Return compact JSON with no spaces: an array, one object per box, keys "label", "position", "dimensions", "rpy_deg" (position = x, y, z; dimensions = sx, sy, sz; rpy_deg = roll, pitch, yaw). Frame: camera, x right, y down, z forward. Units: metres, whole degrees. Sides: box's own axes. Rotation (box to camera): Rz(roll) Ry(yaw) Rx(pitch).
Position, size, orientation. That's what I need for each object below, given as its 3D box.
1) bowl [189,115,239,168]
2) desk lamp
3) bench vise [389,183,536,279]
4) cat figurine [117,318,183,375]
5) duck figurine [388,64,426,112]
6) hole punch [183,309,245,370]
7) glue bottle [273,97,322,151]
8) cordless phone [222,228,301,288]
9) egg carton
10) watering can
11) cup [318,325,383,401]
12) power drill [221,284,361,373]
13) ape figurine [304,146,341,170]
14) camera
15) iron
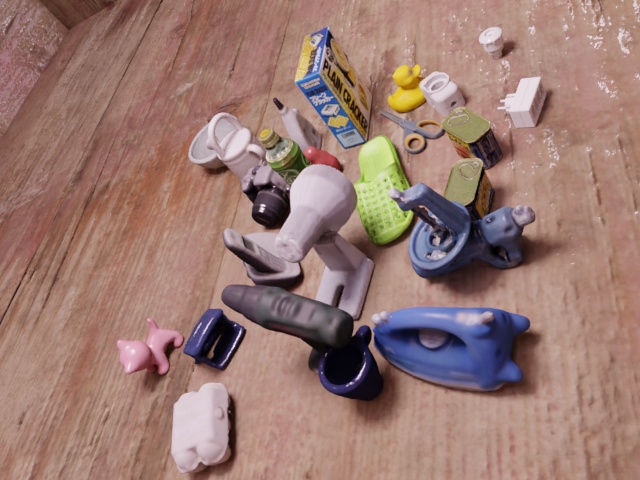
[{"label":"bowl","position":[-0.266,-0.250,1.537],"dimensions":[0.167,0.075,0.167],"rpy_deg":[-20,46,23]},{"label":"desk lamp","position":[0.009,0.004,1.013],"dimensions":[0.117,0.214,0.203],"rpy_deg":[-5,54,34]},{"label":"bench vise","position":[0.210,-0.035,0.887],"dimensions":[0.207,0.220,0.121],"rpy_deg":[-30,43,14]},{"label":"cat figurine","position":[-0.362,0.225,1.186],"dimensions":[0.067,0.118,0.128],"rpy_deg":[-1,56,37]},{"label":"duck figurine","position":[0.188,-0.340,1.256],"dimensions":[0.104,0.086,0.077],"rpy_deg":[-36,42,8]},{"label":"hole punch","position":[-0.223,0.190,1.129],"dimensions":[0.100,0.091,0.109],"rpy_deg":[9,63,41]},{"label":"glue bottle","position":[-0.056,-0.264,1.314],"dimensions":[0.037,0.174,0.078],"rpy_deg":[-13,50,29]},{"label":"cordless phone","position":[-0.128,0.013,1.131],"dimensions":[0.094,0.186,0.147],"rpy_deg":[-37,42,6]},{"label":"egg carton","position":[-0.206,0.332,1.016],"dimensions":[0.107,0.070,0.150],"rpy_deg":[-28,44,16]},{"label":"watering can","position":[-0.204,-0.220,1.374],"dimensions":[0.172,0.195,0.101],"rpy_deg":[-11,51,31]},{"label":"cup","position":[0.063,0.201,0.899],"dimensions":[0.091,0.095,0.118],"rpy_deg":[10,63,42]},{"label":"power drill","position":[-0.027,0.146,0.928],"dimensions":[0.228,0.209,0.076],"rpy_deg":[4,60,39]},{"label":"ape figurine","position":[-0.003,-0.172,1.259],"dimensions":[0.075,0.092,0.078],"rpy_deg":[-2,55,36]},{"label":"camera","position":[-0.121,-0.105,1.287],"dimensions":[0.142,0.101,0.137],"rpy_deg":[-2,56,36]},{"label":"iron","position":[0.162,0.137,0.841],"dimensions":[0.257,0.142,0.119],"rpy_deg":[-4,55,35]}]
